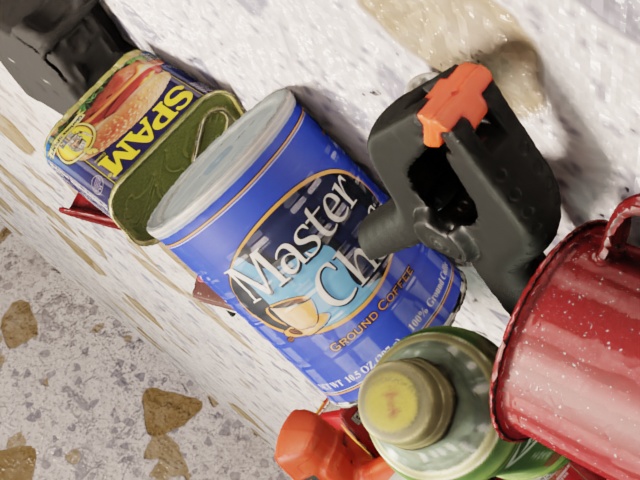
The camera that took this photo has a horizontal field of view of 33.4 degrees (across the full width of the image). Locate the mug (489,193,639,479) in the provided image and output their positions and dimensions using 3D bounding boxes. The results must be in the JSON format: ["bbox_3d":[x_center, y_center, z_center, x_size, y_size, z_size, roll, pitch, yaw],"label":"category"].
[{"bbox_3d":[0.122,0.039,0.380,0.082,0.093,0.117,25,125,35],"label":"mug"}]

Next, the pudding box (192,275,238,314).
[{"bbox_3d":[-0.020,0.042,0.750,0.114,0.039,0.089,13,176,42],"label":"pudding box"}]

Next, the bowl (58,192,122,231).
[{"bbox_3d":[-0.094,-0.025,0.735,0.162,0.055,0.162,14,177,1],"label":"bowl"}]

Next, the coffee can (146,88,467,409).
[{"bbox_3d":[-0.006,0.005,0.566,0.140,0.102,0.103,45,166,-15],"label":"coffee can"}]

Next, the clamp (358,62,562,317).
[{"bbox_3d":[0.050,-0.013,0.428,0.120,0.039,0.171,22,155,30],"label":"clamp"}]

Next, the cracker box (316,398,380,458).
[{"bbox_3d":[0.081,0.192,0.973,0.164,0.072,0.214,41,167,2],"label":"cracker box"}]

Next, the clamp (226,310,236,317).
[{"bbox_3d":[-0.063,0.057,1.023,0.165,0.036,0.210,32,163,32],"label":"clamp"}]

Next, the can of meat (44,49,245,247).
[{"bbox_3d":[-0.106,-0.059,0.646,0.084,0.102,0.057,34,166,37],"label":"can of meat"}]

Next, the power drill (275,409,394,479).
[{"bbox_3d":[0.058,0.151,0.784,0.188,0.057,0.184,-16,126,40],"label":"power drill"}]

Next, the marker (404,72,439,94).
[{"bbox_3d":[0.053,-0.031,0.466,0.020,0.020,0.121,35,165,25],"label":"marker"}]

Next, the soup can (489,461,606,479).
[{"bbox_3d":[0.153,0.150,0.654,0.102,0.068,0.069,43,167,-9],"label":"soup can"}]
